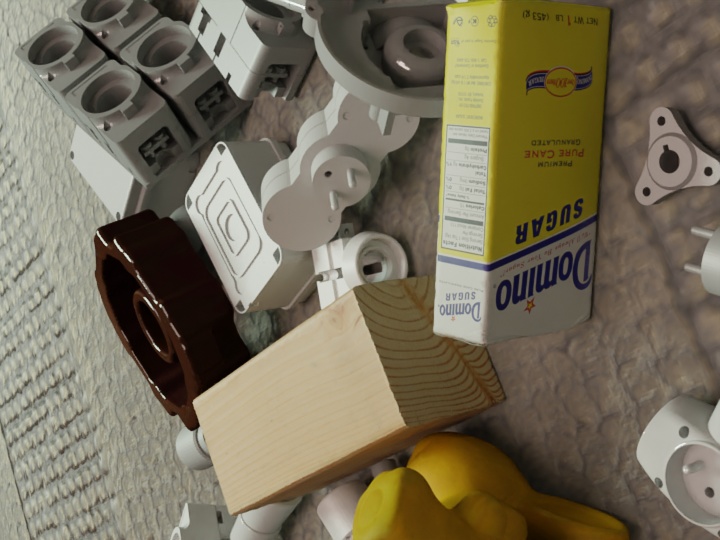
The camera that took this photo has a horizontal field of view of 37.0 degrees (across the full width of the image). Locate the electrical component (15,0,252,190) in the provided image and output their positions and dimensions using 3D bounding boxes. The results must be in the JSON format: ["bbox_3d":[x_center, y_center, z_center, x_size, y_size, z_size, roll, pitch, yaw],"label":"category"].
[{"bbox_3d":[-0.188,-0.157,0.860,0.186,0.105,0.060,39,165,39],"label":"electrical component"}]

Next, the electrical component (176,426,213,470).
[{"bbox_3d":[-0.120,0.138,0.885,0.078,0.040,0.040,-33,71,46],"label":"electrical component"}]

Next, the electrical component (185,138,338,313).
[{"bbox_3d":[-0.071,-0.033,0.790,0.078,0.057,0.113,-51,59,40],"label":"electrical component"}]

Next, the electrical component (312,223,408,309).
[{"bbox_3d":[0.000,0.000,0.723,0.055,0.048,0.066,-13,85,57],"label":"electrical component"}]

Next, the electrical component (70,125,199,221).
[{"bbox_3d":[-0.196,-0.098,0.926,0.113,0.057,0.078,47,128,34],"label":"electrical component"}]

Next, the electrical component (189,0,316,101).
[{"bbox_3d":[-0.077,-0.173,0.781,0.089,0.050,0.055,55,132,29],"label":"electrical component"}]

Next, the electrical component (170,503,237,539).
[{"bbox_3d":[-0.116,0.283,0.832,0.186,0.060,0.105,-113,37,-55],"label":"electrical component"}]

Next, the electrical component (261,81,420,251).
[{"bbox_3d":[-0.013,-0.065,0.686,0.138,0.052,0.073,-51,26,25],"label":"electrical component"}]

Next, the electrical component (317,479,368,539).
[{"bbox_3d":[0.002,0.183,0.751,0.078,0.040,0.040,53,131,30],"label":"electrical component"}]

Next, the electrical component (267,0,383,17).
[{"bbox_3d":[-0.018,-0.202,0.700,0.061,0.062,0.096,30,118,43],"label":"electrical component"}]

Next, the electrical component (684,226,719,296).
[{"bbox_3d":[0.188,-0.001,0.505,0.079,0.043,0.077,22,112,46],"label":"electrical component"}]

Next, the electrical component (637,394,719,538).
[{"bbox_3d":[0.185,0.085,0.522,0.077,0.044,0.079,40,124,39],"label":"electrical component"}]

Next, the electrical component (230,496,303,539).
[{"bbox_3d":[-0.076,0.190,0.836,0.044,0.044,0.065,45,123,36],"label":"electrical component"}]

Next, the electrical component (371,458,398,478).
[{"bbox_3d":[0.025,0.158,0.718,0.048,0.048,0.062,-45,56,43],"label":"electrical component"}]

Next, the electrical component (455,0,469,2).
[{"bbox_3d":[0.077,-0.230,0.585,0.089,0.062,0.150,50,130,32],"label":"electrical component"}]

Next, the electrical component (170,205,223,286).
[{"bbox_3d":[-0.116,-0.017,0.856,0.081,0.043,0.043,37,122,40],"label":"electrical component"}]
